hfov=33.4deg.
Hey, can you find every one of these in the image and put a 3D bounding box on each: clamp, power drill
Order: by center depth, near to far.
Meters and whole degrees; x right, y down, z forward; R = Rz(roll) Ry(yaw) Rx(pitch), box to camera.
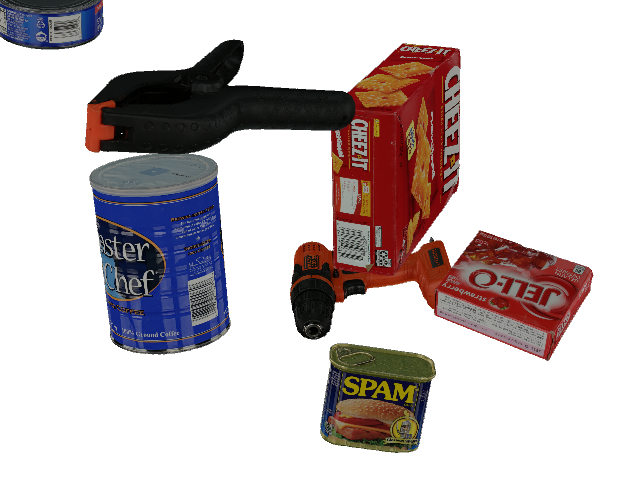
[{"bbox_3d":[-0.076,-0.090,0.662,0.171,0.039,0.120,-12,29,-36],"label":"clamp"},{"bbox_3d":[0.058,0.053,1.235,0.187,0.057,0.184,-2,28,0],"label":"power drill"}]

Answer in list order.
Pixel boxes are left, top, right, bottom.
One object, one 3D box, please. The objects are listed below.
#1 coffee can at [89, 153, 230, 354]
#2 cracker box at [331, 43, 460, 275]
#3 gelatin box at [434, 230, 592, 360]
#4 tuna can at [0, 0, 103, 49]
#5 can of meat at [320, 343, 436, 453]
[{"bbox_3d":[-0.130,0.009,0.878,0.103,0.140,0.103,-3,20,1],"label":"coffee can"},{"bbox_3d":[0.079,-0.085,1.044,0.072,0.164,0.213,9,28,21],"label":"cracker box"},{"bbox_3d":[0.135,0.036,0.746,0.089,0.030,0.073,21,46,24],"label":"gelatin box"},{"bbox_3d":[-0.210,-0.180,0.823,0.086,0.034,0.086,5,35,-4],"label":"tuna can"},{"bbox_3d":[0.053,0.152,1.025,0.102,0.084,0.057,8,17,-1],"label":"can of meat"}]
